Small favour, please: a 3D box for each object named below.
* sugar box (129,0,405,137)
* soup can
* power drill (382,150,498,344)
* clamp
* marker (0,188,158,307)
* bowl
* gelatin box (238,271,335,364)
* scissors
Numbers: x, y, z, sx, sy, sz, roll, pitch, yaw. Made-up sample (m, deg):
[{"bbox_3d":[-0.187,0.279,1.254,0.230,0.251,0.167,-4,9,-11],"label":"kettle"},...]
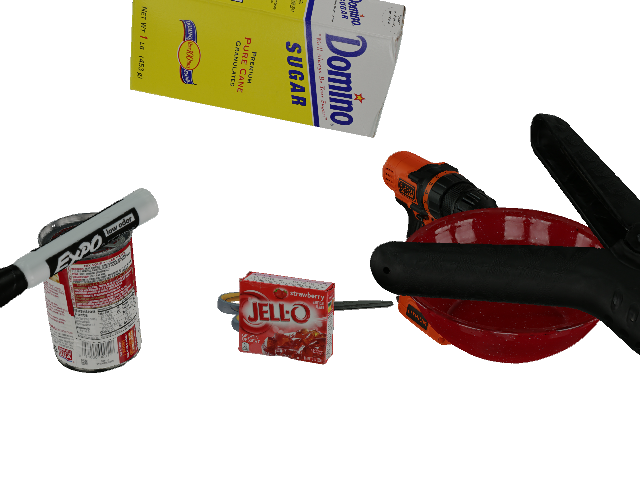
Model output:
[{"bbox_3d":[-0.038,-0.130,0.724,0.176,0.048,0.093,12,-40,-1],"label":"sugar box"},{"bbox_3d":[-0.171,0.039,0.799,0.068,0.102,0.068,0,28,0],"label":"soup can"},{"bbox_3d":[0.129,0.011,1.123,0.057,0.188,0.185,-13,26,-20],"label":"power drill"},{"bbox_3d":[0.139,0.016,0.496,0.164,0.036,0.210,-32,49,-33],"label":"clamp"},{"bbox_3d":[-0.139,0.005,0.586,0.020,0.020,0.120,0,27,47],"label":"marker"},{"bbox_3d":[0.134,0.039,0.766,0.162,0.055,0.162,-2,32,1],"label":"bowl"},{"bbox_3d":[-0.032,0.072,0.999,0.089,0.073,0.030,7,17,17],"label":"gelatin box"},{"bbox_3d":[-0.016,0.083,1.194,0.201,0.016,0.096,4,23,-1],"label":"scissors"}]
